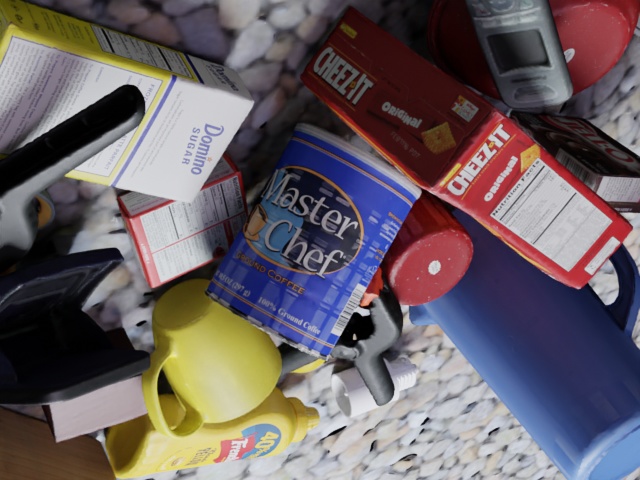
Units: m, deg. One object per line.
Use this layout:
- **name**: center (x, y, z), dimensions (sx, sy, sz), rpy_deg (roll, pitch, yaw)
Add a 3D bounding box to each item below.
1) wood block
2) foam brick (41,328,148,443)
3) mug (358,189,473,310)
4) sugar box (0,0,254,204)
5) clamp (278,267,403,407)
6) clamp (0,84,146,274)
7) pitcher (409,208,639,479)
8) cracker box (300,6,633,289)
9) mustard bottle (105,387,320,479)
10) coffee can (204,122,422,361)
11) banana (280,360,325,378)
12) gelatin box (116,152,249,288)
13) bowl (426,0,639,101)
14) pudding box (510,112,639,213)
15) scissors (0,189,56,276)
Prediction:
- **wood block**: center (-0.257, 0.189, 0.817), dimensions (0.091, 0.090, 0.205), rpy_deg (-44, 139, 11)
- **foam brick**: center (-0.177, 0.112, 0.826), dimensions (0.078, 0.053, 0.051), rpy_deg (-16, 135, -22)
- **mug**: center (0.062, 0.007, 0.865), dimensions (0.117, 0.082, 0.093), rpy_deg (-48, 138, 14)
- **sugar box**: center (-0.138, -0.084, 0.672), dimensions (0.175, 0.048, 0.093), rpy_deg (11, 125, -42)
- **clamp**: center (0.010, 0.079, 0.863), dimensions (0.120, 0.039, 0.171), rpy_deg (3, 139, -3)
- **clamp**: center (-0.198, -0.028, 0.634), dimensions (0.164, 0.036, 0.210), rpy_deg (-2, 144, -23)
- **pitcher**: center (0.193, 0.076, 0.893), dimensions (0.144, 0.243, 0.149), rpy_deg (-18, 142, -24)
- **cracker box**: center (0.106, -0.060, 0.765), dimensions (0.213, 0.164, 0.072), rpy_deg (28, 102, -46)
- **mustard bottle**: center (-0.083, 0.163, 0.930), dimensions (0.191, 0.058, 0.096), rpy_deg (0, 145, -35)
- **coffee can**: center (-0.005, 0.001, 0.767), dimensions (0.102, 0.103, 0.140), rpy_deg (30, 88, -46)
- **banana**: center (-0.016, 0.054, 0.891), dimensions (0.069, 0.037, 0.198), rpy_deg (-20, 137, -18)
- **gelatin box**: center (-0.096, -0.015, 0.778), dimensions (0.089, 0.030, 0.073), rpy_deg (-25, 138, -15)
- **bowl**: center (0.158, -0.145, 0.733), dimensions (0.162, 0.055, 0.162), rpy_deg (-12, 146, -9)
- **pudding box**: center (0.216, -0.064, 0.877), dimensions (0.089, 0.114, 0.039), rpy_deg (-1, 124, -34)
- **scissors**: center (-0.245, -0.034, 0.669), dimensions (0.096, 0.016, 0.201), rpy_deg (-34, 140, 3)
